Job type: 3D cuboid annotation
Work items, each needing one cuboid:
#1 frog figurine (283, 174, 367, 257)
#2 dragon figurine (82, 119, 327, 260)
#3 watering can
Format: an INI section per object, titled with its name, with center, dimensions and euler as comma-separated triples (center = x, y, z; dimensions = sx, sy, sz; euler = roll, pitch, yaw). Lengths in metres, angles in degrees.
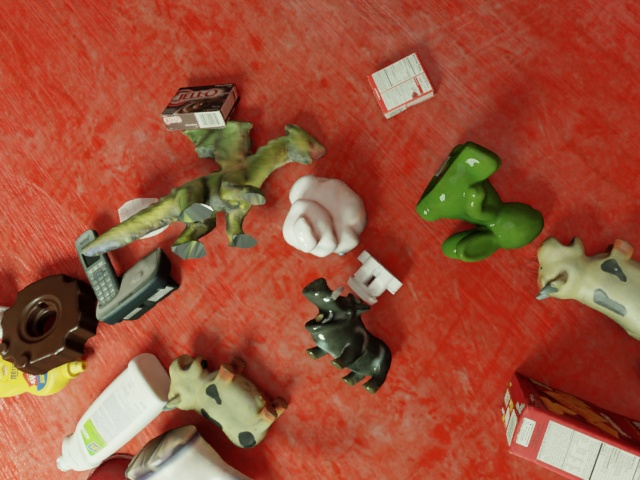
[frog figurine]
center = 0.002, -0.039, 0.779
dimensions = 0.122, 0.159, 0.138
euler = -31, 79, 10
[dragon figurine]
center = -0.191, -0.105, 0.861
dimensions = 0.410, 0.119, 0.249
euler = -8, 53, 6
[watering can]
center = -0.167, 0.382, 0.790
dimensions = 0.343, 0.105, 0.224
euler = -36, 90, 28
